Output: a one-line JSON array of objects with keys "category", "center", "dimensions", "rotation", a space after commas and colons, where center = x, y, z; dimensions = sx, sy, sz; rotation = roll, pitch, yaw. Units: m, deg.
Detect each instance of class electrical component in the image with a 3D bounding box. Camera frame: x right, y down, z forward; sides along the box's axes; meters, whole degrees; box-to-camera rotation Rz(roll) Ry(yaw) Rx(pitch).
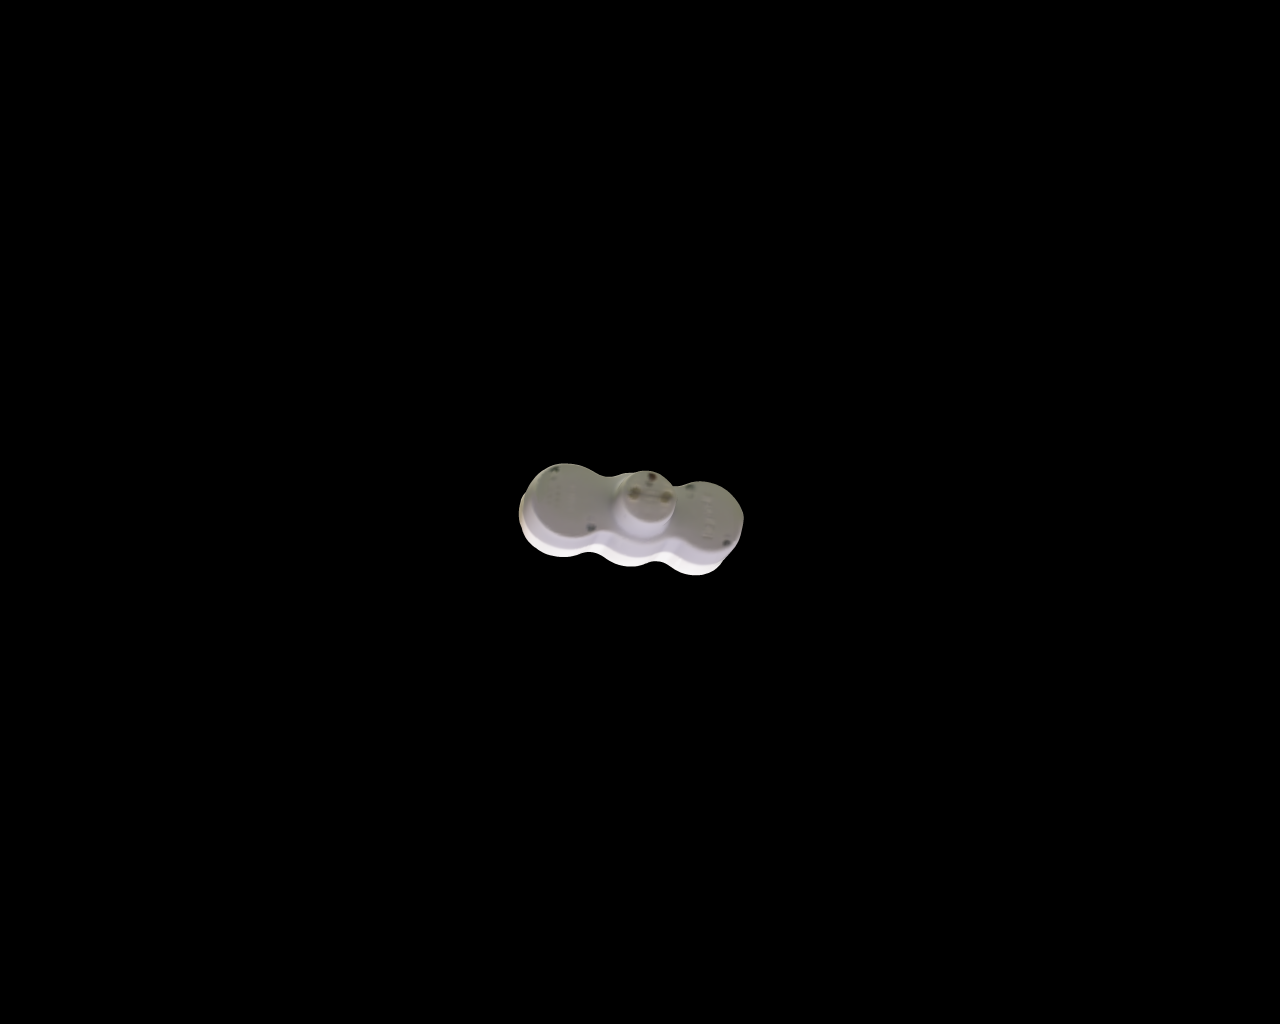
[{"category": "electrical component", "center": [0.001, -0.003, 0.650], "dimensions": [0.138, 0.052, 0.073], "rotation": [8, -28, -16]}]
